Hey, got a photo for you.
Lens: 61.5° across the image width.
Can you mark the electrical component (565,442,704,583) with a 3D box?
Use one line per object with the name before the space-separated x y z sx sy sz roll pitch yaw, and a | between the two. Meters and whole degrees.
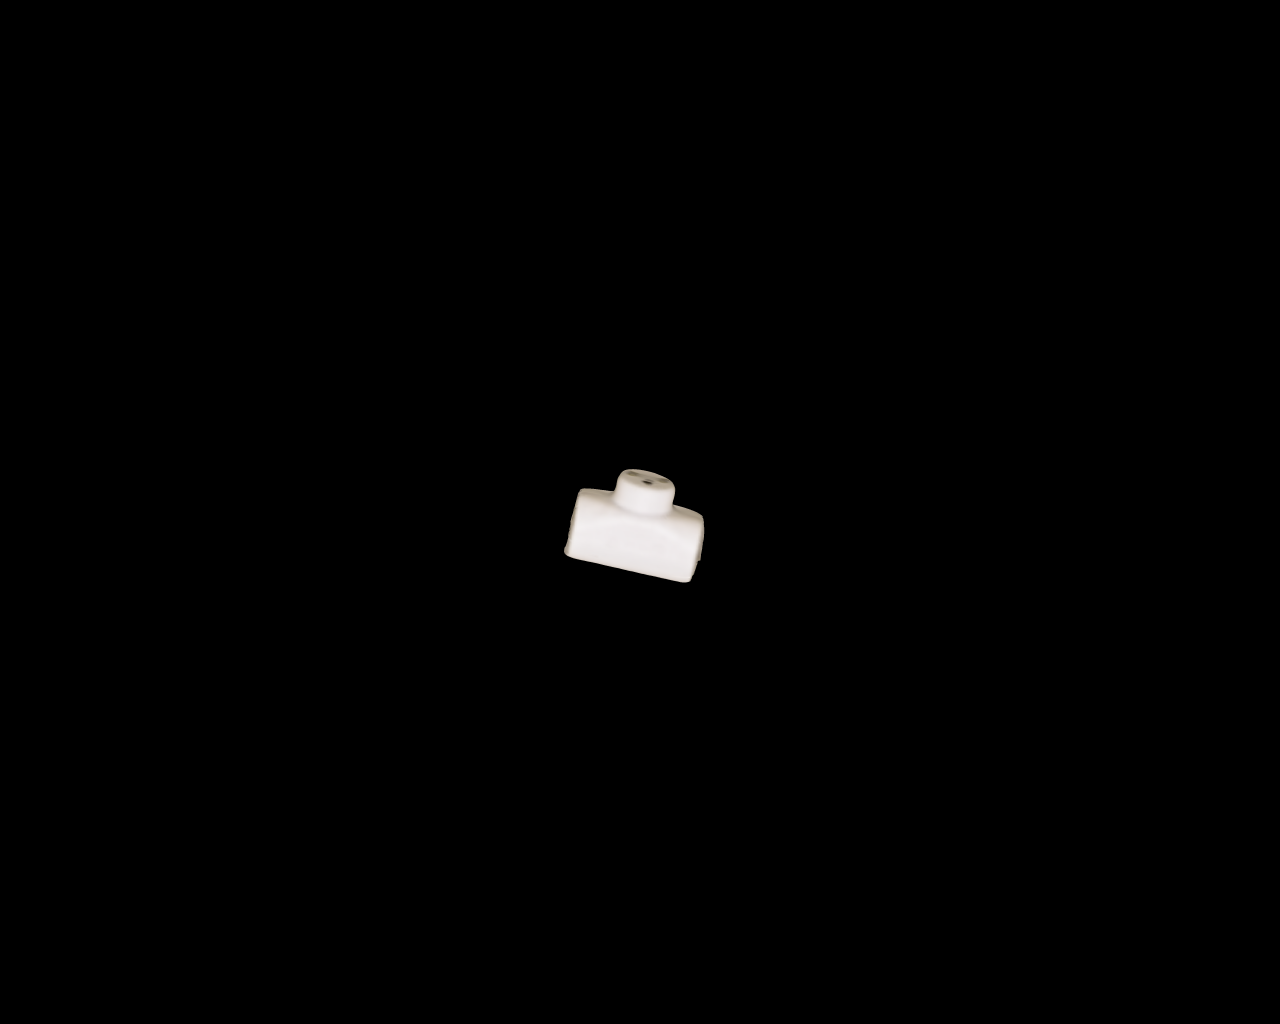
electrical component | 0.001 -0.003 0.650 0.077 0.079 0.044 13 16 -4
